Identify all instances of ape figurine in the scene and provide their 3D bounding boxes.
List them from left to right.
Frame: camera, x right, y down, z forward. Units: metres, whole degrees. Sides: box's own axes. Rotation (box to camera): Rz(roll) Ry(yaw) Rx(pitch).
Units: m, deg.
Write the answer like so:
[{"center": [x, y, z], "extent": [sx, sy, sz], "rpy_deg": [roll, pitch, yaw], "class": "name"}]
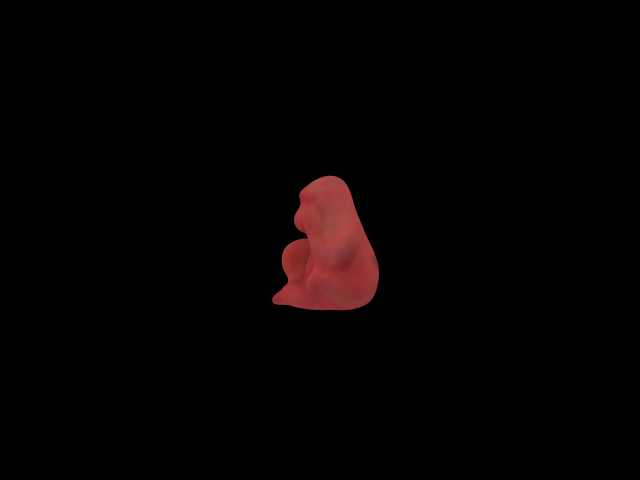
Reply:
[{"center": [0.004, 0.001, 0.400], "extent": [0.076, 0.092, 0.078], "rpy_deg": [0, 4, -2], "class": "ape figurine"}]
